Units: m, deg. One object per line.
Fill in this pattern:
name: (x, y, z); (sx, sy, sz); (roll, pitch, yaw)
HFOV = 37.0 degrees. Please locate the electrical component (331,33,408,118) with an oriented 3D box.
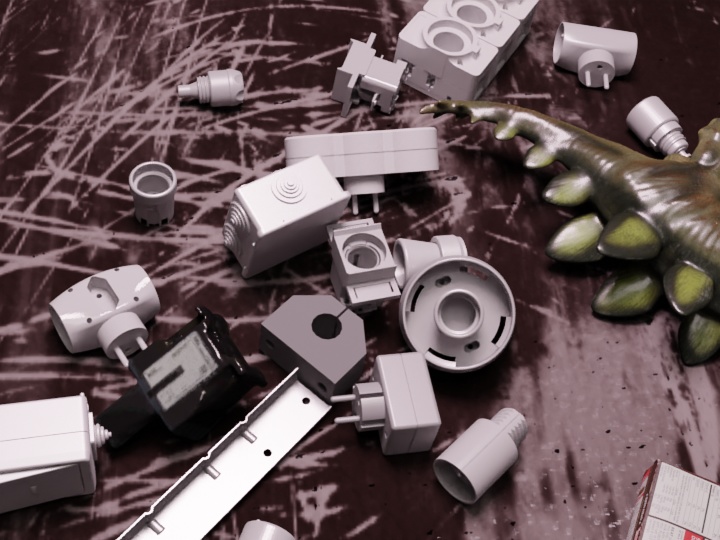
electrical component: (0.011, -0.186, 1.051); (0.064, 0.042, 0.081); (20, 55, 1)

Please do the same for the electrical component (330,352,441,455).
electrical component: (0.016, 0.106, 0.840); (0.077, 0.047, 0.065); (-4, 55, -13)

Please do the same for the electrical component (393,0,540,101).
electrical component: (0.109, -0.242, 1.092); (0.089, 0.061, 0.150); (29, 56, 12)

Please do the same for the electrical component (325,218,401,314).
electrical component: (0.000, 0.000, 0.903); (0.042, 0.063, 0.081); (-9, 57, -16)

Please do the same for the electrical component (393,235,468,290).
electrical component: (0.061, -0.007, 0.929); (0.055, 0.045, 0.045); (-4, 56, -13)

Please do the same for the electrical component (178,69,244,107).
electrical component: (-0.142, -0.171, 1.020); (0.061, 0.035, 0.035); (-7, 56, -10)

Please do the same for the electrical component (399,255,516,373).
electrical component: (0.081, 0.036, 0.882); (0.099, 0.064, 0.099); (0, 87, 3)

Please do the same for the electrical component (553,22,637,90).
electrical component: (0.242, -0.215, 1.105); (0.077, 0.043, 0.079); (8, 54, -4)

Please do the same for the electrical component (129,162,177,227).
electrical component: (-0.179, -0.064, 0.931); (0.040, 0.046, 0.040); (4, 55, -6)

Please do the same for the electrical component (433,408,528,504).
electrical component: (0.099, 0.138, 0.833); (0.043, 0.043, 0.081); (41, 59, 19)

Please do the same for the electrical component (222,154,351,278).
electrical component: (-0.065, -0.046, 0.905); (0.100, 0.099, 0.048); (-26, 76, -24)

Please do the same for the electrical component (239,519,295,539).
electrical component: (-0.074, 0.213, 0.755); (0.040, 0.040, 0.078); (19, 55, 5)

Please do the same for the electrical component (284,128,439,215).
electrical component: (0.003, -0.087, 0.972); (0.138, 0.052, 0.073); (-5, 96, -5)

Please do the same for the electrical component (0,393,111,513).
electrical component: (-0.228, 0.133, 0.774); (0.096, 0.061, 0.061); (-6, 56, -12)

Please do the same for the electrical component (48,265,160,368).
electrical component: (-0.194, 0.044, 0.854); (0.077, 0.043, 0.079); (-26, 62, -24)

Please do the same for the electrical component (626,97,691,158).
electrical component: (0.297, -0.135, 1.059); (0.040, 0.040, 0.078); (-22, 61, -22)
